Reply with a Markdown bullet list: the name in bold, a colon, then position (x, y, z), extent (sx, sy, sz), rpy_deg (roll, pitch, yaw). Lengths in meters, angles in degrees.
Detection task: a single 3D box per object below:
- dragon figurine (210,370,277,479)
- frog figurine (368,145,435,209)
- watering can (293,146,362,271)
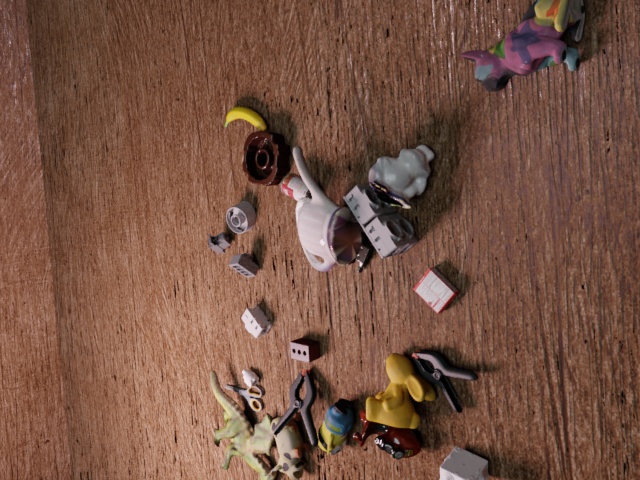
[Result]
- **dragon figurine**: position (-0.239, 0.630, 1.731), extent (0.241, 0.411, 0.123), rpy_deg (-17, -3, 26)
- **frog figurine**: position (0.199, -0.165, 1.252), extent (0.138, 0.161, 0.121), rpy_deg (30, -13, 9)
- **watering can**: position (0.004, -0.068, 1.360), extent (0.105, 0.342, 0.226), rpy_deg (-20, 23, -34)
